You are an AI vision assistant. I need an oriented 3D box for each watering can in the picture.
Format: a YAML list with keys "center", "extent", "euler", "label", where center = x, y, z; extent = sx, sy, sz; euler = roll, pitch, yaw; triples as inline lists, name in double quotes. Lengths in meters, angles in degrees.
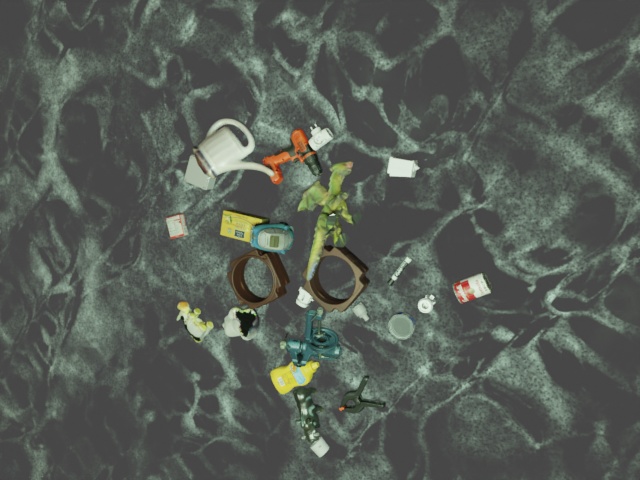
- center: [-0.325, -0.301, 1.857]
  extent: [0.225, 0.102, 0.353]
  euler: [-35, 61, -3]
  label: "watering can"

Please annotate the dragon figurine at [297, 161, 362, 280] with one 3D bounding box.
- center: [0.005, -0.089, 1.761]
  extent: [0.408, 0.121, 0.246]
  euler: [-57, 40, 8]
  label: "dragon figurine"

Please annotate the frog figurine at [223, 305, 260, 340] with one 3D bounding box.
- center: [-0.298, 0.320, 1.956]
  extent: [0.138, 0.124, 0.156]
  euler: [49, 147, 3]
  label: "frog figurine"
